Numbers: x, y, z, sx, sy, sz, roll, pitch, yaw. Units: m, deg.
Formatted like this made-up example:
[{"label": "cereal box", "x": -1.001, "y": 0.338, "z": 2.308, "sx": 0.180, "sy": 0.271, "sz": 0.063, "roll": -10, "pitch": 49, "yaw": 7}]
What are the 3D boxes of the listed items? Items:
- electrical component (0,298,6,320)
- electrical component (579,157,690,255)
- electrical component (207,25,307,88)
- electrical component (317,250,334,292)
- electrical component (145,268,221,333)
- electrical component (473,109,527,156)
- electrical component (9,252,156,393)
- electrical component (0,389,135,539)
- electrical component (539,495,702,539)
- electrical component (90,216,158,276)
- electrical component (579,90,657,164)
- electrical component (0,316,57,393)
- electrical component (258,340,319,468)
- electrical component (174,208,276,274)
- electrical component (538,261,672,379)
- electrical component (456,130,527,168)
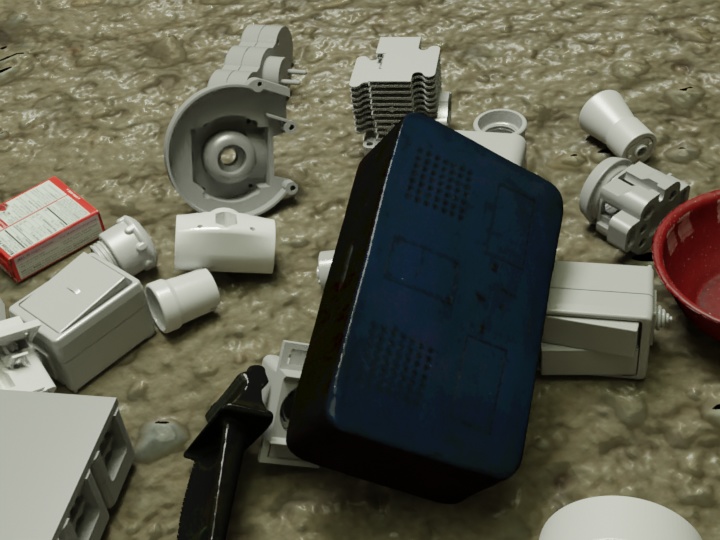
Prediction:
[{"label": "electrical component", "x": -0.304, "y": 0.023, "z": 0.798, "sx": 0.061, "sy": 0.096, "sz": 0.061, "roll": -16, "pitch": 42, "yaw": -10}, {"label": "electrical component", "x": 0.210, "y": -0.053, "z": 0.841, "sx": 0.078, "sy": 0.058, "sz": 0.057, "roll": -33, "pitch": 50, "yaw": -27}, {"label": "electrical component", "x": -0.089, "y": -0.189, "z": 1.042, "sx": 0.074, "sy": 0.052, "sz": 0.138, "roll": 7, "pitch": 43, "yaw": 16}, {"label": "electrical component", "x": 0.000, "y": 0.000, "z": 0.823, "sx": 0.065, "sy": 0.044, "sz": 0.044, "roll": -6, "pitch": 41, "yaw": 9}, {"label": "electrical component", "x": -0.135, "y": 0.022, "z": 0.819, "sx": 0.046, "sy": 0.040, "sz": 0.040, "roll": -22, "pitch": 43, "yaw": -24}, {"label": "electrical component", "x": 0.119, "y": -0.101, "z": 0.910, "sx": 0.045, "sy": 0.055, "sz": 0.045, "roll": -4, "pitch": 41, "yaw": 4}, {"label": "electrical component", "x": -0.210, "y": 0.038, "z": 0.794, "sx": 0.062, "sy": 0.061, "sz": 0.096, "roll": 27, "pitch": 51, "yaw": 33}, {"label": "electrical component", "x": -0.209, "y": 0.152, "z": 0.663, "sx": 0.089, "sy": 0.061, "sz": 0.150, "roll": 3, "pitch": 42, "yaw": 11}, {"label": "electrical component", "x": 0.137, "y": 0.170, "z": 0.568, "sx": 0.099, "sy": 0.099, "sz": 0.064, "roll": 4, "pitch": 36, "yaw": 13}, {"label": "electrical component", "x": -0.197, "y": -0.011, "z": 0.862, "sx": 0.062, "sy": 0.048, "sz": 0.048, "roll": -33, "pitch": 47, "yaw": -17}, {"label": "electrical component", "x": 0.225, "y": -0.120, "z": 0.927, "sx": 0.044, "sy": 0.044, "sz": 0.065, "roll": -20, "pitch": 47, "yaw": -14}, {"label": "electrical component", "x": -0.248, "y": 0.074, "z": 0.750, "sx": 0.042, "sy": 0.081, "sz": 0.063, "roll": -20, "pitch": 67, "yaw": -47}, {"label": "electrical component", "x": -0.042, "y": 0.085, "z": 0.707, "sx": 0.042, "sy": 0.081, "sz": 0.064, "roll": 11, "pitch": 7, "yaw": -22}, {"label": "electrical component", "x": -0.109, "y": -0.026, "z": 0.863, "sx": 0.077, "sy": 0.043, "sz": 0.079, "roll": 2, "pitch": 21, "yaw": -9}, {"label": "electrical component", "x": 0.165, "y": 0.037, "z": 0.740, "sx": 0.096, "sy": 0.061, "sz": 0.061, "roll": 4, "pitch": 42, "yaw": 13}, {"label": "electrical component", "x": 0.074, "y": -0.065, "z": 0.858, "sx": 0.113, "sy": 0.078, "sz": 0.057, "roll": 6, "pitch": 40, "yaw": 15}]
